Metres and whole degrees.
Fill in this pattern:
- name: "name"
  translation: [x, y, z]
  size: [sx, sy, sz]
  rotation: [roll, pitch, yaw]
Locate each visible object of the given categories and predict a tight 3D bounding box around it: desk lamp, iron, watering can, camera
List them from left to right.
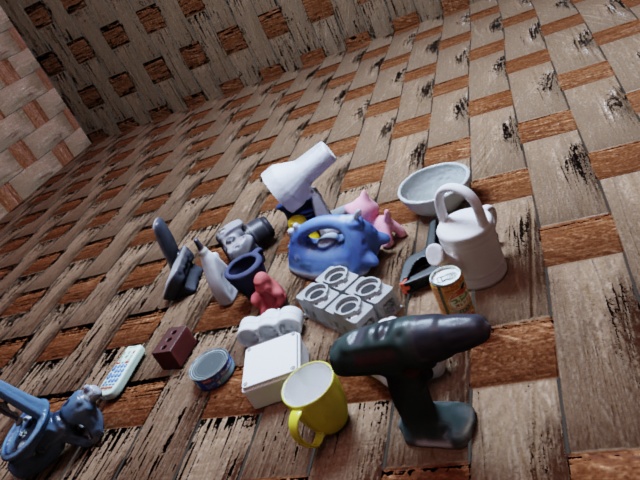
- name: "camera"
  translation: [-0.182, -0.004, 1.450]
  size: [0.137, 0.101, 0.142]
  rotation: [-33, 29, -14]
- name: "desk lamp"
  translation: [-0.010, -0.118, 1.381]
  size: [0.203, 0.214, 0.117]
  rotation: [-24, 28, 3]
- name: "iron"
  translation: [0.011, 0.004, 1.234]
  size: [0.257, 0.142, 0.119]
  rotation: [-7, 34, 32]
- name: "watering can"
  translation: [0.254, -0.010, 1.005]
  size: [0.100, 0.194, 0.173]
  rotation: [-6, 34, 32]

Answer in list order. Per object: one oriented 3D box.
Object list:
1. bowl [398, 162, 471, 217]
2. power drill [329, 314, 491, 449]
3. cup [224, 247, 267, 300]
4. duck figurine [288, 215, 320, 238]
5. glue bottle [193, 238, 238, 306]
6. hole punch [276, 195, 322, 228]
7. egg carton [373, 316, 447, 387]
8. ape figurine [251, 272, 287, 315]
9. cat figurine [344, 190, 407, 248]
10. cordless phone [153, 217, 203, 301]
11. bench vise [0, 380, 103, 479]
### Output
- name: "bowl"
  translation: [0.262, -0.101, 1.278]
  size: [0.167, 0.075, 0.167]
  rotation: [-20, 29, 12]
- name: "power drill"
  translation: [0.135, 0.183, 0.763]
  size: [0.228, 0.209, 0.076]
  rotation: [-8, 33, 30]
- name: "cup"
  translation: [-0.148, 0.082, 1.283]
  size: [0.091, 0.095, 0.118]
  rotation: [-5, 35, 34]
- name: "duck figurine"
  translation: [-0.049, -0.017, 1.378]
  size: [0.077, 0.086, 0.104]
  rotation: [-12, 31, 23]
- name: "glue bottle"
  translation: [-0.242, 0.065, 1.305]
  size: [0.037, 0.173, 0.078]
  rotation: [-15, 30, 20]
- name: "hole punch"
  translation: [-0.050, -0.088, 1.494]
  size: [0.108, 0.091, 0.101]
  rotation: [-15, 30, 19]
- name: "egg carton"
  translation: [0.125, 0.185, 0.914]
  size: [0.107, 0.069, 0.149]
  rotation: [-38, 30, -21]
- name: "ape figurine"
  translation: [-0.113, 0.108, 1.214]
  size: [0.077, 0.092, 0.076]
  rotation: [-2, 36, 37]
- name: "cat figurine"
  translation: [0.117, -0.054, 1.271]
  size: [0.067, 0.118, 0.127]
  rotation: [-39, 31, -23]
- name: "cordless phone"
  translation: [-0.382, 0.046, 1.438]
  size: [0.094, 0.185, 0.147]
  rotation: [-22, 29, 8]
- name: "bench vise"
  translation: [-0.524, 0.315, 1.065]
  size: [0.208, 0.220, 0.121]
  rotation: [-40, 31, -24]
